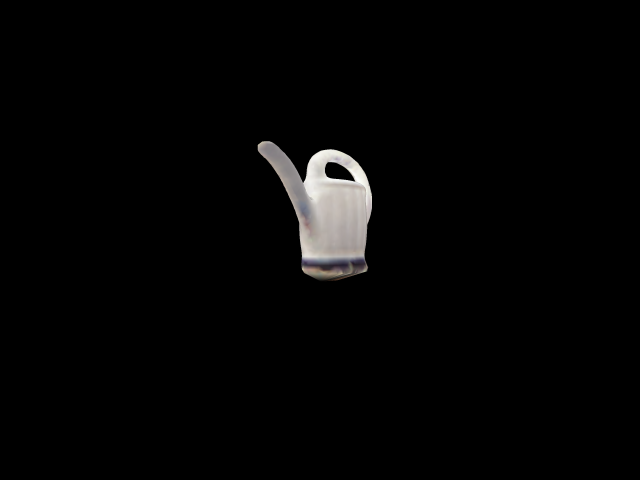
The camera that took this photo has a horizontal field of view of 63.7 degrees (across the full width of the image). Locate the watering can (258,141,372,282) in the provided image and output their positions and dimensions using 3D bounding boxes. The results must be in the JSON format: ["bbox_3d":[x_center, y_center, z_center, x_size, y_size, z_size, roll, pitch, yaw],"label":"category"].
[{"bbox_3d":[0.003,-0.043,0.850,0.104,0.225,0.348,-2,-2,31],"label":"watering can"}]
